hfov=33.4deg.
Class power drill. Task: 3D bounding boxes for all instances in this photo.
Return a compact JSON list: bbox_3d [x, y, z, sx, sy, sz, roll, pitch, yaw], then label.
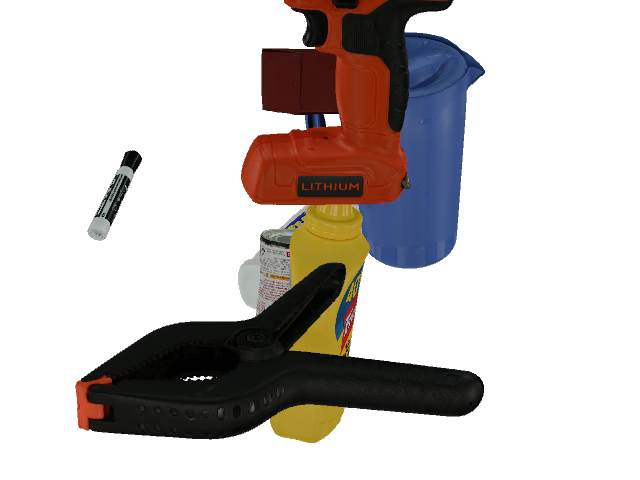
[{"bbox_3d":[-0.004,-0.111,0.636,0.184,0.188,0.057,0,37,-10],"label":"power drill"}]

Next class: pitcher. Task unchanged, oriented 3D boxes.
[{"bbox_3d":[0.083,-0.089,1.153,0.149,0.243,0.144,21,46,29],"label":"pitcher"}]

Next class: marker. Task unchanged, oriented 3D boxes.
[{"bbox_3d":[-0.206,-0.049,1.079,0.020,0.121,0.020,8,-43,7],"label":"marker"}]

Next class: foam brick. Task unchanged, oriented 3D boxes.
[{"bbox_3d":[-0.004,-0.132,0.886,0.078,0.051,0.053,-7,16,-39],"label":"foam brick"}]

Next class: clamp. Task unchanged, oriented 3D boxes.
[{"bbox_3d":[-0.036,0.065,0.605,0.209,0.036,0.165,-7,26,-20],"label":"clamp"}]

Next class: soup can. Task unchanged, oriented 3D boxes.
[{"bbox_3d":[-0.027,0.045,1.000,0.068,0.102,0.068,4,13,-1],"label":"soup can"}]

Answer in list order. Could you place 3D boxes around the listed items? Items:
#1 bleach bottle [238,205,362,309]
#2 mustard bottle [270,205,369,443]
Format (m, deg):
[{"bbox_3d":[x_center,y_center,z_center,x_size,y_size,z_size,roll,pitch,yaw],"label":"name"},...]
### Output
[{"bbox_3d":[-0.007,-0.004,1.330,0.103,0.068,0.250,7,33,19],"label":"bleach bottle"},{"bbox_3d":[0.001,0.047,0.793,0.058,0.192,0.096,12,25,9],"label":"mustard bottle"}]
